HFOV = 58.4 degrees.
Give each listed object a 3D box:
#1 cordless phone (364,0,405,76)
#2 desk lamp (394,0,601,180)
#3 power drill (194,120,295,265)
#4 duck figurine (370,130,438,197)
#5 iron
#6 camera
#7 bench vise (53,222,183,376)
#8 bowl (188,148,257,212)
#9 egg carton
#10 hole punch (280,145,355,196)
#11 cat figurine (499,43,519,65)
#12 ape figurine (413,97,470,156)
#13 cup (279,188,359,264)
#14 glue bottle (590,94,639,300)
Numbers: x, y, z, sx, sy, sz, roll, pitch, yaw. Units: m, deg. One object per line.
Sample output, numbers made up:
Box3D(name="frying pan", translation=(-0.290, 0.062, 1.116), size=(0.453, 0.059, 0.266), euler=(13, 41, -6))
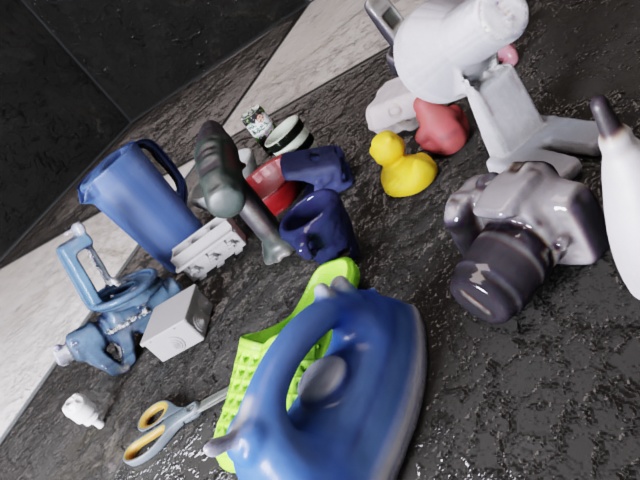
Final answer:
Box3D(name="cordless phone", translation=(0.166, -0.390, 1.053), size=(0.093, 0.185, 0.148), euler=(-4, 42, 49))
Box3D(name="desk lamp", translation=(0.197, -0.182, 0.649), size=(0.118, 0.214, 0.202), euler=(-42, 26, -7))
Box3D(name="power drill", translation=(-0.117, -0.071, 0.880), size=(0.075, 0.209, 0.229), euler=(-34, 27, 9))
Box3D(name="duck figurine", translation=(0.108, -0.113, 0.798), size=(0.077, 0.086, 0.104), euler=(-45, 27, -12))
Box3D(name="iron", translation=(0.006, 0.117, 0.499), size=(0.118, 0.142, 0.259), euler=(-11, 37, 43))
Box3D(name="camera", translation=(0.165, -0.001, 0.530), size=(0.137, 0.101, 0.142), euler=(-48, 28, -19))
Box3D(name="bench vise", translation=(-0.342, 0.093, 0.894), size=(0.121, 0.220, 0.208), euler=(-11, 37, 43))
Box3D(name="bowl", translation=(-0.186, -0.110, 1.183), size=(0.167, 0.075, 0.167), euler=(-30, 28, 18))
Box3D(name="egg carton", translation=(0.148, -0.228, 0.950), size=(0.149, 0.069, 0.107), euler=(-12, 37, 43))
Box3D(name="hole punch", translation=(-0.006, -0.120, 0.948), size=(0.101, 0.091, 0.108), euler=(-33, 27, 12))
Box3D(name="cat figurine", translation=(0.234, -0.309, 0.913), size=(0.127, 0.118, 0.067), euler=(-28, 28, 21))
Box3D(name="ape figurine", translation=(0.164, -0.169, 0.808), size=(0.077, 0.092, 0.076), euler=(-31, 27, 15))
Box3D(name="cup", translation=(0.007, 0.003, 0.733), size=(0.091, 0.095, 0.118), euler=(-25, 29, 25))
Box3D(name="glue bottle", translation=(0.232, -0.034, 0.415), size=(0.078, 0.173, 0.037), euler=(-47, 28, -17))
